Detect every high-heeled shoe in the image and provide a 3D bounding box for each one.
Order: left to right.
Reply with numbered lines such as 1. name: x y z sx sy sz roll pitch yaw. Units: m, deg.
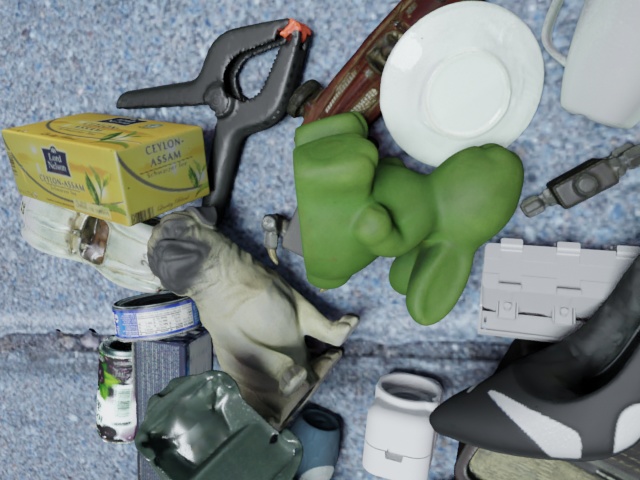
1. high-heeled shoe: 0.172 0.048 0.341 0.249 0.086 0.145 -18 97 18

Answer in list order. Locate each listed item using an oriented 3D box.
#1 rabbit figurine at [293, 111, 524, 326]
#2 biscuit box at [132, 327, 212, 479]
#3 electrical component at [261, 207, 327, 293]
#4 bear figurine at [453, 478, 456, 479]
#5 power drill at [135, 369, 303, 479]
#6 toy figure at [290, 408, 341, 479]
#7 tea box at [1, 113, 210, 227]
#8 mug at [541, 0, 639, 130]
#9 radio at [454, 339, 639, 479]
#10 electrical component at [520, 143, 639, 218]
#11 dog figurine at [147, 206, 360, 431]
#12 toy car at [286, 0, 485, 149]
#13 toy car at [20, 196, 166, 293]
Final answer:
1. rabbit figurine: 0.070 -0.018 0.404 0.170 0.121 0.159 -6 106 1
2. biscuit box: -0.153 0.193 0.566 0.063 0.059 0.202 5 100 17
3. electrical component: -0.002 -0.003 0.492 0.102 0.045 0.078 32 109 11
4. bear figurine: 0.126 0.277 0.413 0.120 0.196 0.131 16 105 13
5. power drill: -0.049 0.199 0.400 0.232 0.086 0.207 34 152 28
6. toy figure: -0.025 0.242 0.528 0.064 0.058 0.154 18 102 -5
7. tea box: -0.197 -0.072 0.495 0.170 0.098 0.068 12 118 30
8. mug: 0.209 -0.140 0.384 0.110 0.081 0.107 31 116 32
9. radio: 0.237 0.177 0.423 0.230 0.073 0.131 24 105 14
10. electrical component: 0.198 -0.043 0.407 0.094 0.063 0.021 -30 88 22
11. dog figurine: -0.081 0.076 0.499 0.191 0.121 0.172 37 125 17
12. toy car: 0.053 -0.143 0.449 0.089 0.053 0.202 47 108 3
13. toy car: -0.237 -0.006 0.565 0.202 0.056 0.073 20 104 14
